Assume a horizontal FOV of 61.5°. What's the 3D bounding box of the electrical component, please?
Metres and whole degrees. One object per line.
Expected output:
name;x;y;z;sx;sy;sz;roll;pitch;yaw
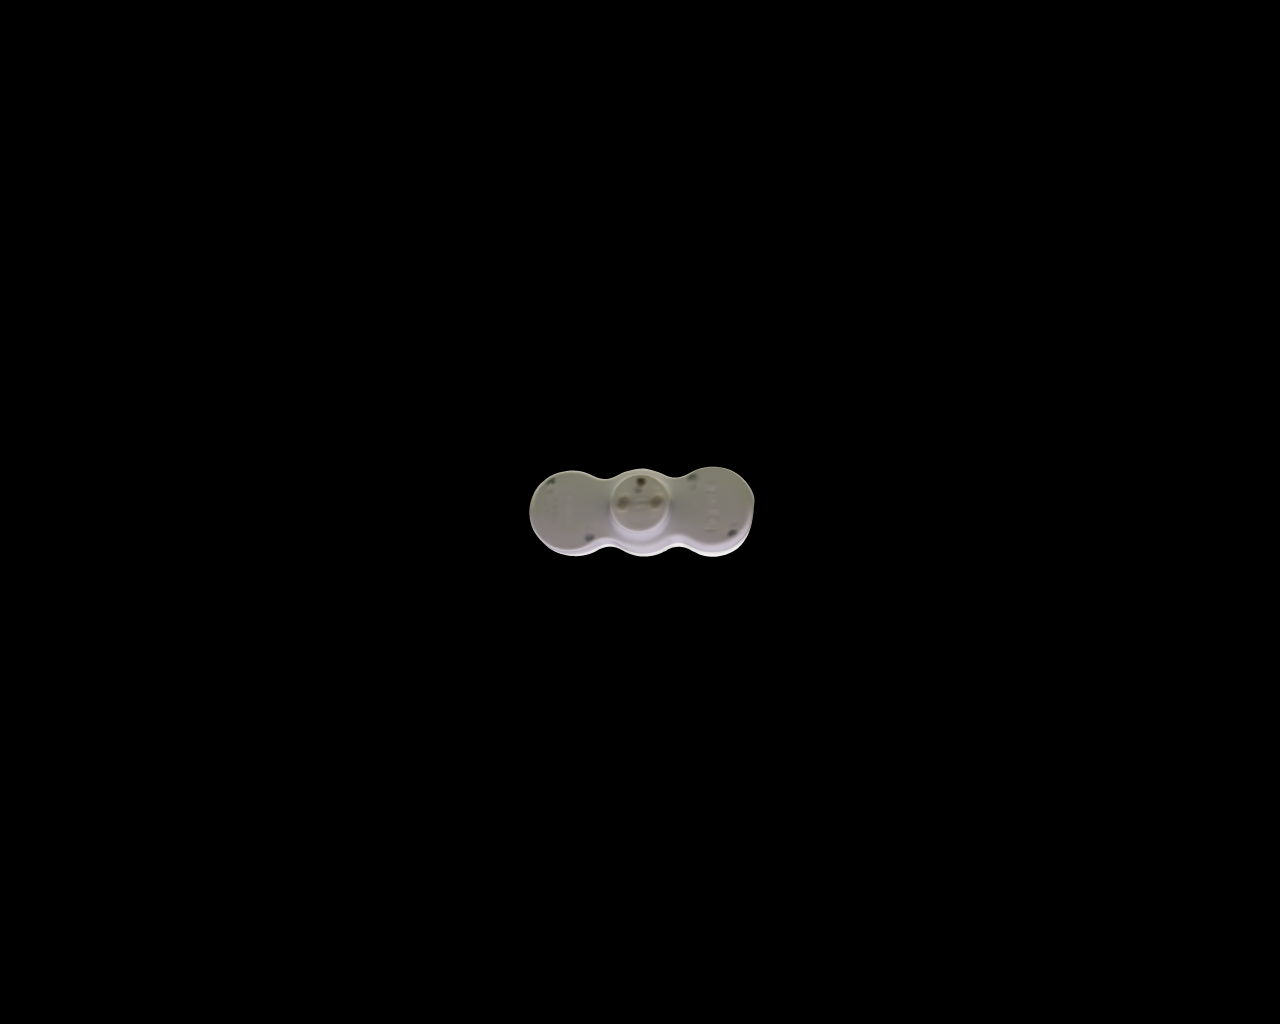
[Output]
electrical component;0.001;-0.003;0.650;0.138;0.052;0.073;0;-11;2
